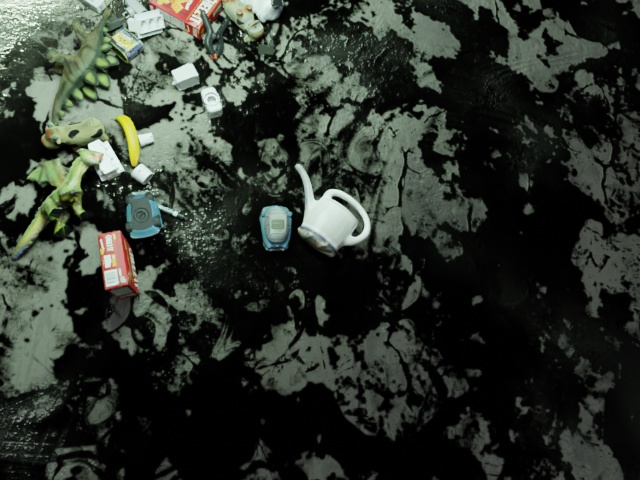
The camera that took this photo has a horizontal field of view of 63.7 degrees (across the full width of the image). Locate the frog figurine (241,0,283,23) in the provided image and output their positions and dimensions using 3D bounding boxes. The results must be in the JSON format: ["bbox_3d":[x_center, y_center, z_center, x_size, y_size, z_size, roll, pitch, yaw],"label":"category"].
[{"bbox_3d":[-0.226,-0.895,1.967,0.159,0.138,0.122,-9,-6,25],"label":"frog figurine"}]

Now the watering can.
[{"bbox_3d":[0.005,-0.088,1.754,0.348,0.227,0.103,37,-17,2],"label":"watering can"}]

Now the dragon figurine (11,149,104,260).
[{"bbox_3d":[-0.856,-0.143,1.641,0.410,0.246,0.120,-36,-25,0],"label":"dragon figurine"}]
